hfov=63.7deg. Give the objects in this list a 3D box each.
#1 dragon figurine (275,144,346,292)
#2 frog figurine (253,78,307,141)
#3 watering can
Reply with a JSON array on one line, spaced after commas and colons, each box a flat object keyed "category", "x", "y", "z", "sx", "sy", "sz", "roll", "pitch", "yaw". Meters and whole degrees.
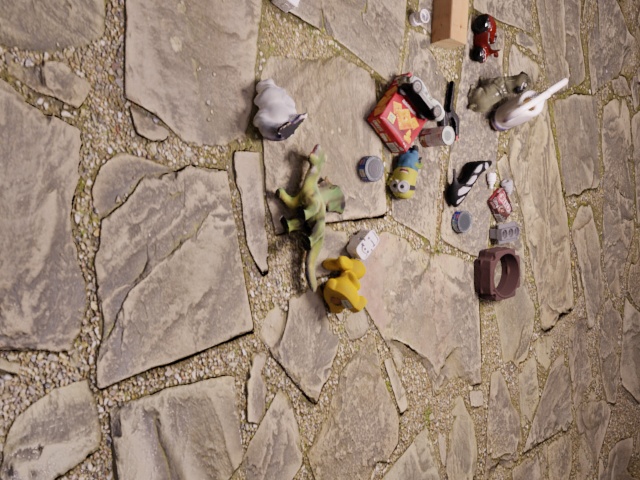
[{"category": "dragon figurine", "x": 0.005, "y": -0.076, "z": 1.507, "sx": 0.246, "sy": 0.122, "sz": 0.403, "roll": -32, "pitch": 120, "yaw": -40}, {"category": "frog figurine", "x": -0.130, "y": -0.352, "z": 1.403, "sx": 0.139, "sy": 0.120, "sz": 0.160, "roll": -40, "pitch": 79, "yaw": -19}, {"category": "watering can", "x": 0.804, "y": -0.524, "z": 1.997, "sx": 0.352, "sy": 0.222, "sz": 0.104, "roll": -32, "pitch": 94, "yaw": -31}]
